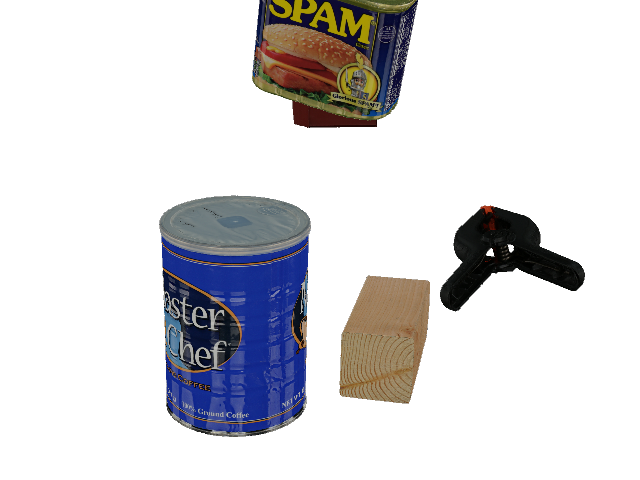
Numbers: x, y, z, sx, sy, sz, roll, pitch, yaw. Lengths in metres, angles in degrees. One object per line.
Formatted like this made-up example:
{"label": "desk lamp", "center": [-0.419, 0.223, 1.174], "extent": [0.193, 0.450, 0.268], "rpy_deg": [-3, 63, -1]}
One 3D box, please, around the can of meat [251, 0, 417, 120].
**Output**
{"label": "can of meat", "center": [0.008, -0.131, 0.676], "extent": [0.102, 0.084, 0.057], "rpy_deg": [20, 38, 15]}

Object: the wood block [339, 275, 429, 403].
{"label": "wood block", "center": [0.088, 0.124, 1.395], "extent": [0.091, 0.090, 0.206], "rpy_deg": [5, 19, 10]}

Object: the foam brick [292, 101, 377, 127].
{"label": "foam brick", "center": [0.015, -0.144, 1.104], "extent": [0.078, 0.051, 0.053], "rpy_deg": [-3, 13, -19]}

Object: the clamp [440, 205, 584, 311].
{"label": "clamp", "center": [0.172, 0.011, 0.956], "extent": [0.120, 0.039, 0.171], "rpy_deg": [-1, 27, 11]}

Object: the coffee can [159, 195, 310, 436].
{"label": "coffee can", "center": [-0.059, 0.051, 0.748], "extent": [0.103, 0.140, 0.103], "rpy_deg": [1, 21, -1]}
